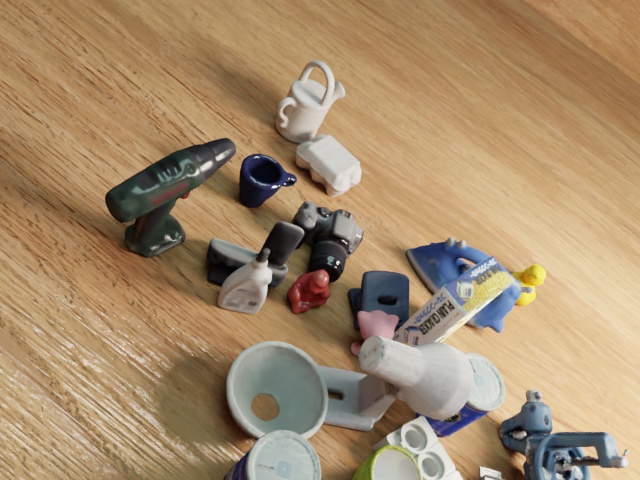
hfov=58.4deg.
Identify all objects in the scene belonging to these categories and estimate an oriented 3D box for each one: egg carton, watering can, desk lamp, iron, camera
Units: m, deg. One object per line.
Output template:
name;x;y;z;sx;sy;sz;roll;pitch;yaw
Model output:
egg carton;0.020;-0.170;1.288;0.150;0.069;0.107;43;47;8
watering can;-0.020;-0.323;1.301;0.101;0.194;0.173;37;47;3
desk lamp;0.107;0.230;0.922;0.204;0.213;0.118;15;49;-17
iron;0.314;0.069;1.209;0.258;0.141;0.119;39;47;4
camera;0.010;0.004;1.125;0.143;0.100;0.137;23;47;-10

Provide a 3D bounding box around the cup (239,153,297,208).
cup;-0.113;-0.110;1.152;0.118;0.095;0.091;6;52;-24

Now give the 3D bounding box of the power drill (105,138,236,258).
power drill;-0.255;-0.069;0.966;0.075;0.208;0.230;47;48;12

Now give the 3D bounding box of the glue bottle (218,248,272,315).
glue bottle;-0.115;0.065;0.960;0.078;0.173;0.037;16;49;-17

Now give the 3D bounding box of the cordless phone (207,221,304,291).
cordless phone;-0.112;0.010;0.997;0.148;0.185;0.094;18;48;-14

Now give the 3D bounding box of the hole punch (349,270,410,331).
hole punch;0.122;0.120;1.101;0.109;0.091;0.101;7;52;-24

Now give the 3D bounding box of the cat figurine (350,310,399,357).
cat figurine;0.112;0.181;1.029;0.067;0.117;0.127;-29;72;-40

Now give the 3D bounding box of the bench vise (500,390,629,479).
bench vise;0.406;0.353;0.981;0.122;0.219;0.207;-9;60;-33

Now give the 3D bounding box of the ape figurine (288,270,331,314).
ape figurine;-0.013;0.087;1.053;0.078;0.092;0.076;20;48;-13

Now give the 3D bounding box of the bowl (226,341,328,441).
bowl;-0.075;0.250;0.904;0.168;0.074;0.167;15;50;-18

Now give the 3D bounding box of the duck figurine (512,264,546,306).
duck figurine;0.478;0.096;1.314;0.077;0.086;0.105;38;47;4
